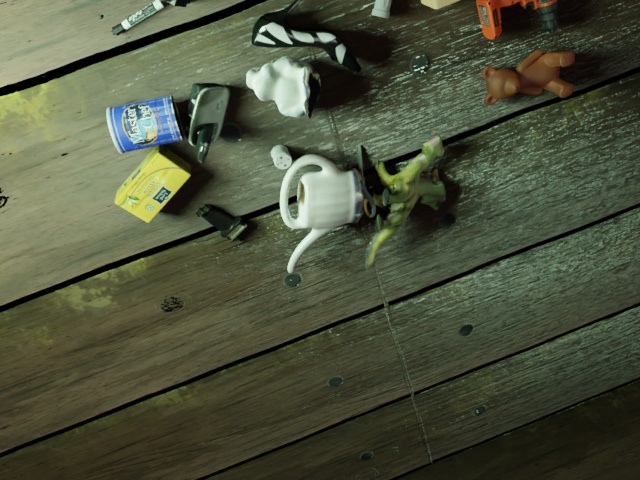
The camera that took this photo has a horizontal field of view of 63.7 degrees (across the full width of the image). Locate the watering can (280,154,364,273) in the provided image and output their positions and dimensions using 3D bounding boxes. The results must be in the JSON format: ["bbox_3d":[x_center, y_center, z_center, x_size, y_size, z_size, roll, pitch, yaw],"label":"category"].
[{"bbox_3d":[0.004,-0.069,1.371,0.225,0.106,0.340,-6,121,-13],"label":"watering can"}]

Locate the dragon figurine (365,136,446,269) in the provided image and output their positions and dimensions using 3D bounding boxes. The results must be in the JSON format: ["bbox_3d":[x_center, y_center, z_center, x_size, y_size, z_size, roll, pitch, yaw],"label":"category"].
[{"bbox_3d":[0.254,-0.103,1.433,0.243,0.124,0.401,-6,125,-22],"label":"dragon figurine"}]

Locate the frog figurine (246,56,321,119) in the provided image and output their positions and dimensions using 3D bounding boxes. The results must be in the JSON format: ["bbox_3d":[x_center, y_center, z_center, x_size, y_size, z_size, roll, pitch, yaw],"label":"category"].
[{"bbox_3d":[-0.084,-0.353,1.190,0.160,0.125,0.134,11,136,20],"label":"frog figurine"}]
